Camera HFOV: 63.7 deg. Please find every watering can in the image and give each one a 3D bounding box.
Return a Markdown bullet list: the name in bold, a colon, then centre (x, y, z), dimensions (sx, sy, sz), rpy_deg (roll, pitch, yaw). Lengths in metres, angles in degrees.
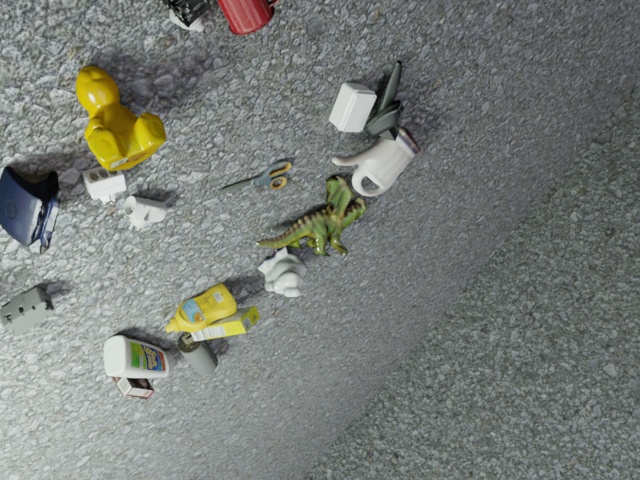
- **watering can**: centre (0.167, -0.230, 1.444), dimensions (0.223, 0.105, 0.345), rpy_deg (-49, 154, 7)

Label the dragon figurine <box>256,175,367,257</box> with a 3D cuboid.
- **dragon figurine**: centre (0.005, -0.075, 1.492), dimensions (0.410, 0.123, 0.241), rpy_deg (3, 108, -51)

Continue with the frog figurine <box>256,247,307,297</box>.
- **frog figurine**: centre (-0.094, 0.110, 1.502), dimensions (0.139, 0.162, 0.119), rpy_deg (-25, 144, -26)
